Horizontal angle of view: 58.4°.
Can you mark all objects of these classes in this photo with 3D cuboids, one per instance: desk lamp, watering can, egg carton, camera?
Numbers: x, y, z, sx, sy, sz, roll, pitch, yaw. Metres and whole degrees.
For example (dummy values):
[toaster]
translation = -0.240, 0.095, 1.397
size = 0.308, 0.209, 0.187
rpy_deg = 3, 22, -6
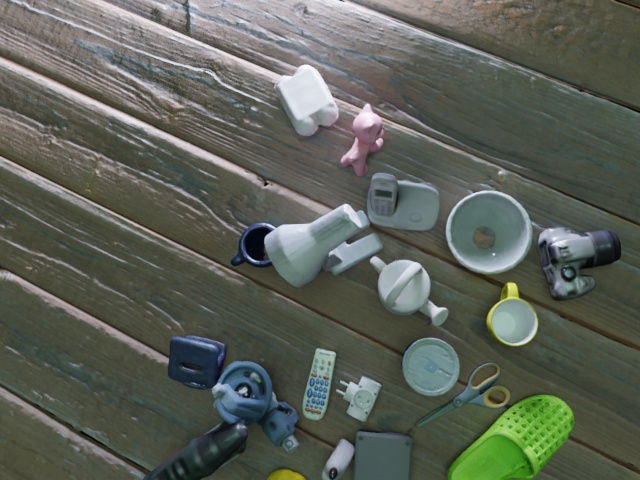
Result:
[desk lamp]
translation = 0.010, 0.004, 1.118
size = 0.203, 0.213, 0.118
rpy_deg = -30, 78, 1
[watering can]
translation = 0.168, 0.092, 1.094
size = 0.172, 0.194, 0.101
rpy_deg = 19, 83, 10
[egg carton]
translation = -0.028, -0.304, 1.250
size = 0.107, 0.069, 0.150
rpy_deg = -29, 78, 1
[camera]
translation = 0.511, 0.037, 1.112
size = 0.136, 0.101, 0.143
rpy_deg = -10, 79, 5

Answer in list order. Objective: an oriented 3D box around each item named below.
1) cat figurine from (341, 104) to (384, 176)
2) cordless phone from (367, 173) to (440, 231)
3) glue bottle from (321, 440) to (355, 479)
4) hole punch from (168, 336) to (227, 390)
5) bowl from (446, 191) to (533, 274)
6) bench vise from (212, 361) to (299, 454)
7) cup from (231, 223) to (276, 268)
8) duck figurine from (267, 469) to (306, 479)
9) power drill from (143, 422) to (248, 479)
[cat figurine]
translation = 0.091, -0.211, 1.195
size = 0.067, 0.118, 0.128
rpy_deg = 27, 84, 11
[cordless phone]
translation = 0.164, -0.082, 1.130
size = 0.147, 0.185, 0.094
rpy_deg = 6, 81, 8
[glue bottle]
translation = 0.030, 0.421, 1.064
size = 0.037, 0.173, 0.078
rpy_deg = 32, 85, 11
[hole punch]
translation = -0.252, 0.251, 1.168
size = 0.108, 0.091, 0.101
rpy_deg = 11, 82, 9
[bowl]
translation = 0.335, -0.010, 1.154
size = 0.167, 0.075, 0.167
rpy_deg = -1, 80, 7
[bench vise]
translation = -0.117, 0.308, 1.077
size = 0.207, 0.220, 0.121
rpy_deg = 26, 84, 11
[cup]
translation = -0.125, 0.025, 1.191
size = 0.118, 0.095, 0.091
rpy_deg = -33, 78, 0
[duck figurine]
translation = -0.063, 0.496, 1.106
size = 0.104, 0.086, 0.077
rpy_deg = 40, 87, 12
[power drill]
translation = -0.212, 0.402, 1.078
size = 0.229, 0.208, 0.075
rpy_deg = -35, 78, 0
